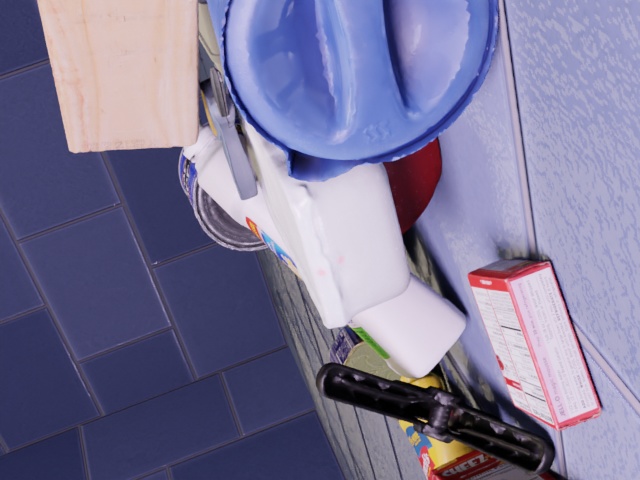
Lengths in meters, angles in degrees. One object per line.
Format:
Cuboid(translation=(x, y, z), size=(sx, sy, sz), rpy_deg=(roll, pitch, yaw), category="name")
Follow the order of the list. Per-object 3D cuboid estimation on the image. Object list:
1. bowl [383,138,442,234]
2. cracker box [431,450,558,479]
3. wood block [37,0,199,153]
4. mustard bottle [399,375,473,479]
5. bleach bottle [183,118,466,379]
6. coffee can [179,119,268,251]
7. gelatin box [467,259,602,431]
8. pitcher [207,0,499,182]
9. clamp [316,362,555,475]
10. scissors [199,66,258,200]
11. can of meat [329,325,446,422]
Cuboid(translation=(0.041, -0.074, 0.733), size=(0.162, 0.055, 0.162), rpy_deg=(160, 90, -84), category="bowl")
Cuboid(translation=(0.150, 0.244, 0.735), size=(0.214, 0.072, 0.164), rpy_deg=(174, 76, -84), category="cracker box")
Cuboid(translation=(-0.120, -0.145, 0.645), size=(0.206, 0.090, 0.091), rpy_deg=(103, 160, -63), category="wood block")
Cuboid(translation=(0.116, 0.195, 0.936), size=(0.096, 0.058, 0.192), rpy_deg=(85, 164, -66), category="mustard bottle")
Cuboid(translation=(-0.005, 0.001, 0.816), size=(0.251, 0.068, 0.102), rpy_deg=(41, 175, -3), category="bleach bottle")
Cuboid(translation=(-0.077, -0.056, 1.012), size=(0.140, 0.102, 0.103), rpy_deg=(-129, 20, -71), category="coffee can")
Cuboid(translation=(0.119, 0.056, 0.596), size=(0.073, 0.030, 0.089), rpy_deg=(-178, 67, -82), category="gelatin box")
Cuboid(translation=(-0.001, -0.157, 0.586), size=(0.145, 0.149, 0.243), rpy_deg=(56, -175, -32), category="pitcher")
Cuboid(translation=(0.097, 0.132, 0.787), size=(0.036, 0.165, 0.209), rpy_deg=(-69, -18, -4), category="clamp")
Cuboid(translation=(-0.056, -0.064, 0.675), size=(0.202, 0.016, 0.096), rpy_deg=(-133, 23, -78), category="scissors")
Cuboid(translation=(0.061, 0.127, 1.028), size=(0.102, 0.057, 0.084), rpy_deg=(28, -174, -12), category="can of meat")
